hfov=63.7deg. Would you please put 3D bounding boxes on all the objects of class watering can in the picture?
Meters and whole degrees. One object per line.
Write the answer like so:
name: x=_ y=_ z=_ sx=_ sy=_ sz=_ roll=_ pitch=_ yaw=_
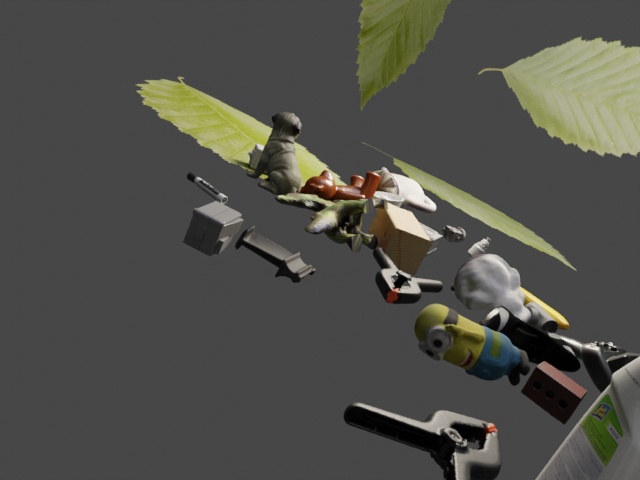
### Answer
watering can: x=0.251 y=-0.186 z=1.787 sx=0.224 sy=0.102 sz=0.353 roll=10 pitch=24 yaw=-38

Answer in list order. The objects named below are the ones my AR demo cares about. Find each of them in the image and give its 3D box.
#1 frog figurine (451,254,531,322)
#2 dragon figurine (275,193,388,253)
frog figurine: x=0.367 y=0.112 z=1.090 sx=0.138 sy=0.120 sz=0.163 roll=-17 pitch=43 yaw=-15
dragon figurine: x=0.004 y=-0.059 z=1.174 sx=0.244 sy=0.121 sz=0.411 roll=15 pitch=9 yaw=31
